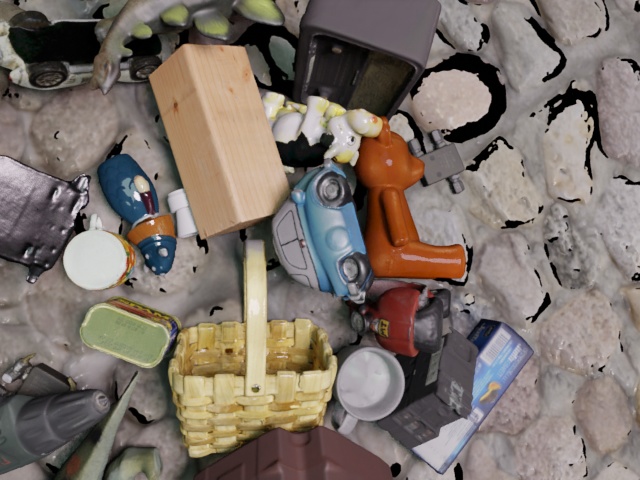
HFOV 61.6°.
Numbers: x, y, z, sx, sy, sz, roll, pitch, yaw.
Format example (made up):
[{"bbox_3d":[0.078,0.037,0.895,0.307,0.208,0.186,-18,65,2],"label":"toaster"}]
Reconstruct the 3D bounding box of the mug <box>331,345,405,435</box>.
[{"bbox_3d":[0.045,0.179,0.658,0.081,0.107,0.109,21,83,-8],"label":"mug"}]

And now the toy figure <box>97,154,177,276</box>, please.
[{"bbox_3d":[-0.216,-0.030,0.656,0.058,0.064,0.154,-29,91,-23],"label":"toy figure"}]

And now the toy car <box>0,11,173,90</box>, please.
[{"bbox_3d":[-0.269,-0.220,0.627,0.202,0.056,0.073,-20,89,-39],"label":"toy car"}]

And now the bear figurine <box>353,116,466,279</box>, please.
[{"bbox_3d":[0.103,-0.048,0.678,0.132,0.120,0.195,4,81,-12],"label":"bear figurine"}]

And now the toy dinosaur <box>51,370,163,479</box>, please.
[{"bbox_3d":[-0.274,0.361,0.607,0.192,0.131,0.404,-5,82,-9],"label":"toy dinosaur"}]

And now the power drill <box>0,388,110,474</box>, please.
[{"bbox_3d":[-0.367,0.159,0.579,0.232,0.086,0.207,-33,109,17],"label":"power drill"}]

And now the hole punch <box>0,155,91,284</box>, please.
[{"bbox_3d":[-0.353,-0.033,0.636,0.115,0.092,0.142,29,80,-32],"label":"hole punch"}]

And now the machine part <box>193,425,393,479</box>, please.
[{"bbox_3d":[-0.028,0.299,0.597,0.201,0.087,0.201,-36,123,20],"label":"machine part"}]

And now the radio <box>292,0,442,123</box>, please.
[{"bbox_3d":[0.041,-0.204,0.619,0.131,0.229,0.073,19,81,-3],"label":"radio"}]

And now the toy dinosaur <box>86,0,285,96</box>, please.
[{"bbox_3d":[-0.112,-0.317,0.620,0.199,0.105,0.471,14,57,15],"label":"toy dinosaur"}]

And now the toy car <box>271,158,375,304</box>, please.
[{"bbox_3d":[-0.001,-0.002,0.605,0.103,0.109,0.161,-14,79,7],"label":"toy car"}]

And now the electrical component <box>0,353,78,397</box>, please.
[{"bbox_3d":[-0.332,0.180,0.638,0.102,0.045,0.078,39,81,-4],"label":"electrical component"}]

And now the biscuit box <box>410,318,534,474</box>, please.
[{"bbox_3d":[0.188,0.198,0.702,0.059,0.063,0.202,41,82,-4],"label":"biscuit box"}]

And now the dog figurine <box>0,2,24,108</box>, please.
[{"bbox_3d":[-0.376,-0.171,0.597,0.190,0.121,0.172,-43,73,-8],"label":"dog figurine"}]

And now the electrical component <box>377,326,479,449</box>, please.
[{"bbox_3d":[0.125,0.183,0.657,0.058,0.134,0.115,41,40,-7],"label":"electrical component"}]

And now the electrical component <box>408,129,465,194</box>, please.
[{"bbox_3d":[0.160,-0.101,0.733,0.063,0.021,0.094,-24,91,-8],"label":"electrical component"}]

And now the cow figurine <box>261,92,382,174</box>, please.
[{"bbox_3d":[-0.006,-0.122,0.650,0.068,0.168,0.098,9,97,-50],"label":"cow figurine"}]

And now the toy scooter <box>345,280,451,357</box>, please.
[{"bbox_3d":[0.085,0.086,0.652,0.135,0.184,0.075,4,97,17],"label":"toy scooter"}]
